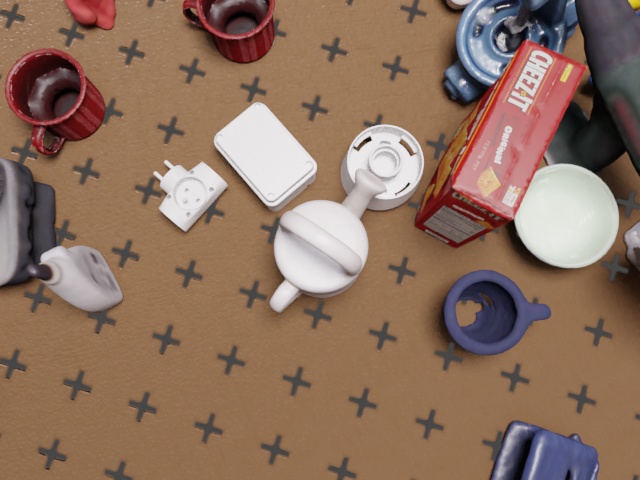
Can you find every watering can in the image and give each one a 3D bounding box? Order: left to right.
[{"bbox_3d":[0.004,0.001,0.615,0.101,0.194,0.173,15,82,2],"label":"watering can"}]

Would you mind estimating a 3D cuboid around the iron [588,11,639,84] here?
[{"bbox_3d":[0.467,-0.204,0.672,0.258,0.141,0.119,17,83,2],"label":"iron"}]

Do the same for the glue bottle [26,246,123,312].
[{"bbox_3d":[-0.270,0.039,0.619,0.037,0.173,0.078,-28,83,-4],"label":"glue bottle"}]

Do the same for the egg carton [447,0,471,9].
[{"bbox_3d":[0.187,-0.374,0.730,0.107,0.069,0.150,-22,83,-3],"label":"egg carton"}]

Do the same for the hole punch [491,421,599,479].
[{"bbox_3d":[0.255,0.264,0.633,0.101,0.091,0.109,20,83,3],"label":"hole punch"}]

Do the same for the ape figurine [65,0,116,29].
[{"bbox_3d":[-0.291,-0.317,0.708,0.076,0.092,0.078,42,84,5],"label":"ape figurine"}]

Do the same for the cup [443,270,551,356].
[{"bbox_3d":[0.192,0.083,0.655,0.117,0.095,0.092,-2,82,0],"label":"cup"}]

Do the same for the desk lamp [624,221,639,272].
[{"bbox_3d":[0.417,0.002,0.607,0.203,0.213,0.118,-40,84,-5],"label":"desk lamp"}]

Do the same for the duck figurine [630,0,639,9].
[{"bbox_3d":[0.387,-0.349,0.719,0.077,0.086,0.104,-34,84,-4],"label":"duck figurine"}]

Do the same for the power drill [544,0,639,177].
[{"bbox_3d":[0.311,-0.143,0.629,0.075,0.208,0.229,-30,83,-4],"label":"power drill"}]

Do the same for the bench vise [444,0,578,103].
[{"bbox_3d":[0.239,-0.264,0.639,0.121,0.220,0.207,37,84,5],"label":"bench vise"}]

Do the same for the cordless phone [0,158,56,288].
[{"bbox_3d":[-0.370,-0.025,0.621,0.094,0.185,0.147,-10,82,-1],"label":"cordless phone"}]
